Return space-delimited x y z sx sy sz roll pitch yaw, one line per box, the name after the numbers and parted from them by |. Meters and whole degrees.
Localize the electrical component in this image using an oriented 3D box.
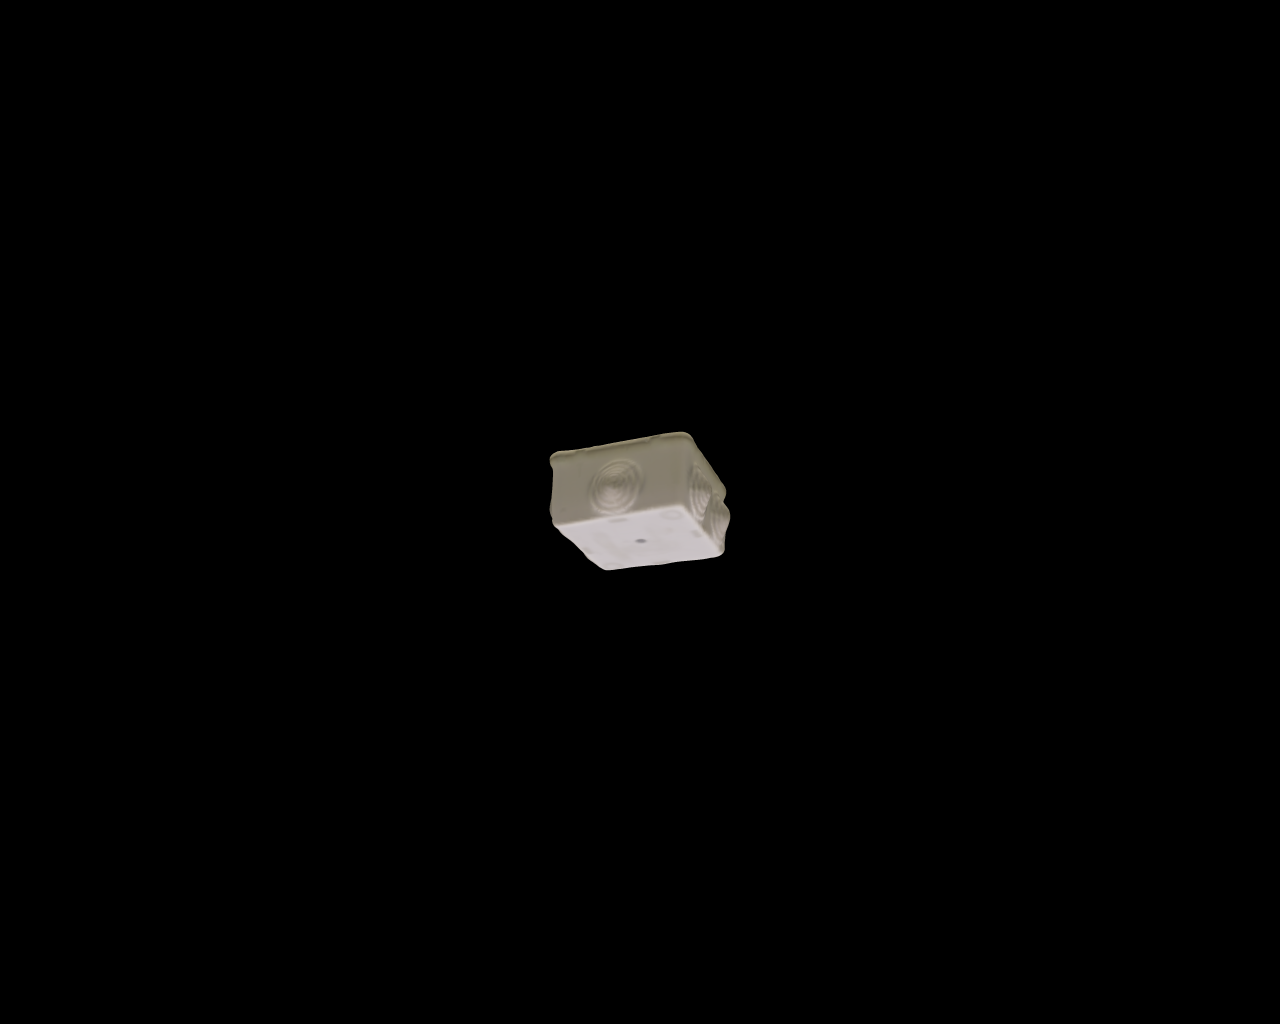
0.001 -0.003 0.650 0.100 0.048 0.099 -8 -26 18 | electrical component
